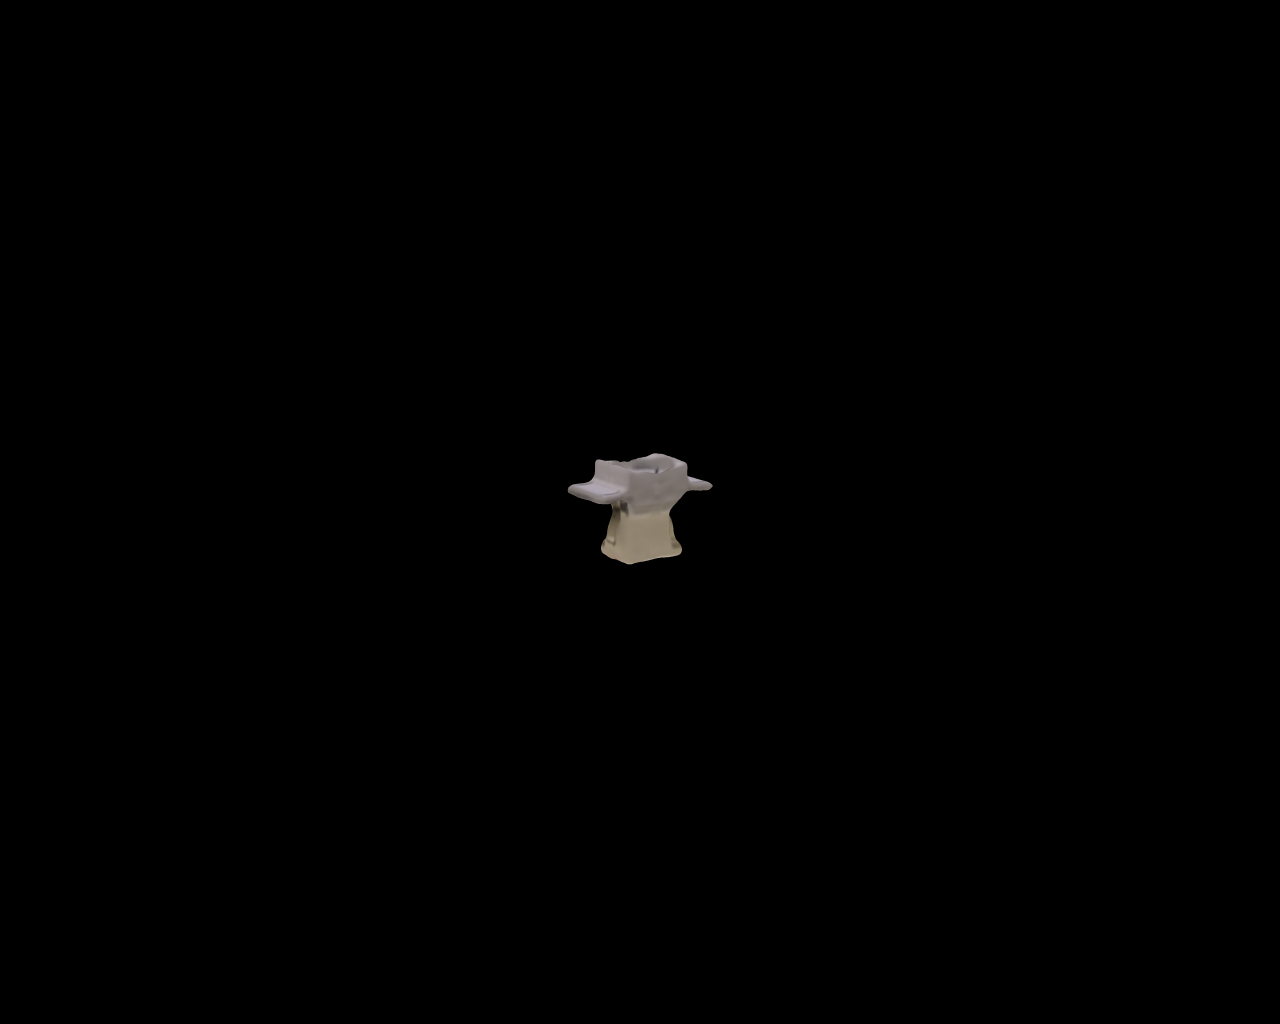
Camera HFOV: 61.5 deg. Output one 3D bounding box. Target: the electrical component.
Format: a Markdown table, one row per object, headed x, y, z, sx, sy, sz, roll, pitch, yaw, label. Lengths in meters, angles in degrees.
| x | y | z | sx | sy | sz | roll | pitch | yaw | label |
| --- | --- | --- | --- | --- | --- | --- | --- | --- | --- |
| 0.001 | -0.003 | 0.650 | 0.081 | 0.063 | 0.042 | -8 | 15 | -30 | electrical component |
